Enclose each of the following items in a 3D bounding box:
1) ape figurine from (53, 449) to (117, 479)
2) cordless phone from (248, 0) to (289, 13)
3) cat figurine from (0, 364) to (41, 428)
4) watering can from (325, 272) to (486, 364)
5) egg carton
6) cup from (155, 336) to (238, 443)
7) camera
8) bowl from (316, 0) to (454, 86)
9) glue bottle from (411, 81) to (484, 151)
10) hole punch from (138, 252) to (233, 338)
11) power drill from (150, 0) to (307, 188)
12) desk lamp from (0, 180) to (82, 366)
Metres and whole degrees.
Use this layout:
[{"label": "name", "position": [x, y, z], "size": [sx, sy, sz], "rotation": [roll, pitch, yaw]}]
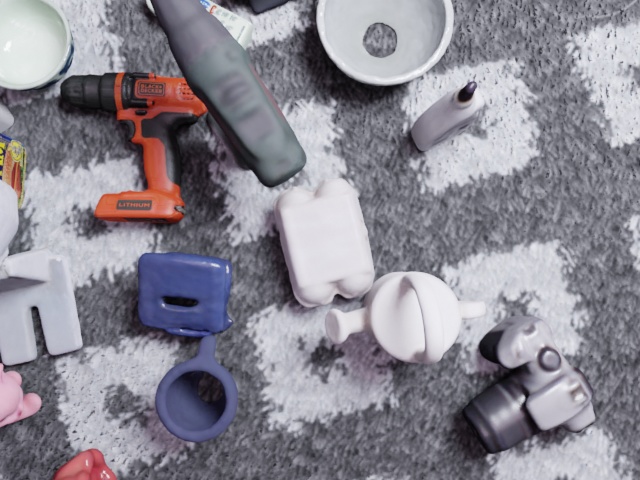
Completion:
[{"label": "ape figurine", "position": [-0.282, 0.289, 0.669], "size": [0.076, 0.092, 0.078], "rotation": [9, 86, 0]}, {"label": "cordless phone", "position": [-0.052, -0.362, 0.669], "size": [0.147, 0.185, 0.094], "rotation": [-27, 87, -2]}, {"label": "cat figurine", "position": [-0.390, 0.199, 0.661], "size": [0.128, 0.117, 0.067], "rotation": [-41, 87, -3]}, {"label": "watering can", "position": [0.097, 0.088, 0.636], "size": [0.173, 0.194, 0.101], "rotation": [-28, 87, -2]}, {"label": "egg carton", "position": [0.006, 0.003, 0.703], "size": [0.107, 0.069, 0.150], "rotation": [-15, 86, -2]}, {"label": "cup", "position": [-0.135, 0.168, 0.677], "size": [0.091, 0.095, 0.118], "rotation": [9, 86, 0]}, {"label": "camera", "position": [0.235, 0.181, 0.678], "size": [0.137, 0.101, 0.143], "rotation": [-31, 87, -2]}, {"label": "bowl", "position": [0.078, -0.265, 0.720], "size": [0.167, 0.074, 0.167], "rotation": [0, 86, -1]}, {"label": "glue bottle", "position": [0.155, -0.150, 0.664], "size": [0.078, 0.173, 0.037], "rotation": [-26, 86, -2]}, {"label": "hole punch", "position": [-0.160, 0.066, 0.686], "size": [0.108, 0.091, 0.101], "rotation": [6, 86, 0]}, {"label": "power drill", "position": [-0.097, -0.156, 0.643], "size": [0.075, 0.208, 0.229], "rotation": [-36, 87, -3]}, {"label": "desk lamp", "position": [-0.360, 0.040, 0.624], "size": [0.118, 0.213, 0.203], "rotation": [-14, 86, -1]}]
